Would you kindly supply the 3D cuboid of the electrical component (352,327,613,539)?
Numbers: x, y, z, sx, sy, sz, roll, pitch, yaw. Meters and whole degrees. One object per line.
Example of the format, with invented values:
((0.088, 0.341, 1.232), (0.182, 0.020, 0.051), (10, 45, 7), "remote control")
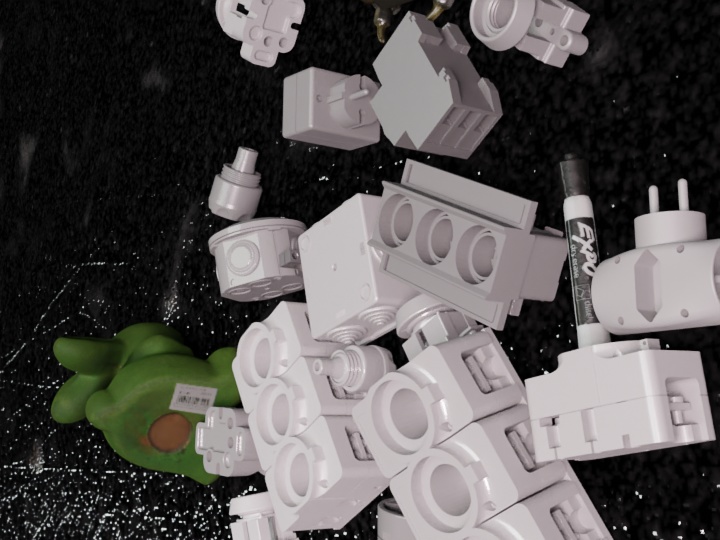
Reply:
((0.067, 0.124, 0.636), (0.089, 0.062, 0.150), (-44, 68, 41), "electrical component")

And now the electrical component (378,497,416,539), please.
((0.038, 0.179, 0.706), (0.055, 0.055, 0.047), (7, 94, 53), "electrical component")

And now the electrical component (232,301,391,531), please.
((-0.040, 0.109, 0.811), (0.089, 0.062, 0.150), (-49, 49, 37), "electrical component")

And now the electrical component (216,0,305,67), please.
((-0.088, -0.221, 0.926), (0.057, 0.058, 0.078), (36, 114, 46), "electrical component")

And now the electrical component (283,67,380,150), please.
((-0.010, -0.123, 0.800), (0.077, 0.066, 0.047), (-8, 79, 52), "electrical component")

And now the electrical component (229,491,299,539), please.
((-0.078, 0.207, 0.862), (0.066, 0.048, 0.055), (-23, 74, 49), "electrical component")

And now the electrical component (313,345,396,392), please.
((-0.006, 0.071, 0.771), (0.035, 0.061, 0.035), (-11, 76, 51), "electrical component")

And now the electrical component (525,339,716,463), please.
((0.140, 0.071, 0.588), (0.089, 0.050, 0.055), (-23, 68, 49), "electrical component")

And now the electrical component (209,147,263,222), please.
((-0.106, -0.076, 0.939), (0.043, 0.043, 0.062), (33, 109, 50), "electrical component")

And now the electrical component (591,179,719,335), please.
((0.166, -0.008, 0.571), (0.077, 0.043, 0.079), (-12, 76, 52), "electrical component")

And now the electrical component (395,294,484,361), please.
((0.053, 0.046, 0.712), (0.066, 0.048, 0.055), (-45, 59, 40), "electrical component")

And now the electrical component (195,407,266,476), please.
((-0.090, 0.139, 0.877), (0.078, 0.057, 0.058), (-5, 81, 53), "electrical component")

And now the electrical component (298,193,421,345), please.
((0.000, 0.000, 0.784), (0.100, 0.048, 0.099), (-33, 59, 47), "electrical component")

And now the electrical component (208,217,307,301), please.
((-0.079, -0.009, 0.866), (0.080, 0.080, 0.051), (-27, 69, 48), "electrical component")

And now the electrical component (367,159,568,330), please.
((0.068, -0.018, 0.684), (0.121, 0.063, 0.078), (27, 106, 51), "electrical component")

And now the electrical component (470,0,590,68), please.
((0.102, -0.156, 0.666), (0.066, 0.055, 0.048), (52, 125, 43), "electrical component")
